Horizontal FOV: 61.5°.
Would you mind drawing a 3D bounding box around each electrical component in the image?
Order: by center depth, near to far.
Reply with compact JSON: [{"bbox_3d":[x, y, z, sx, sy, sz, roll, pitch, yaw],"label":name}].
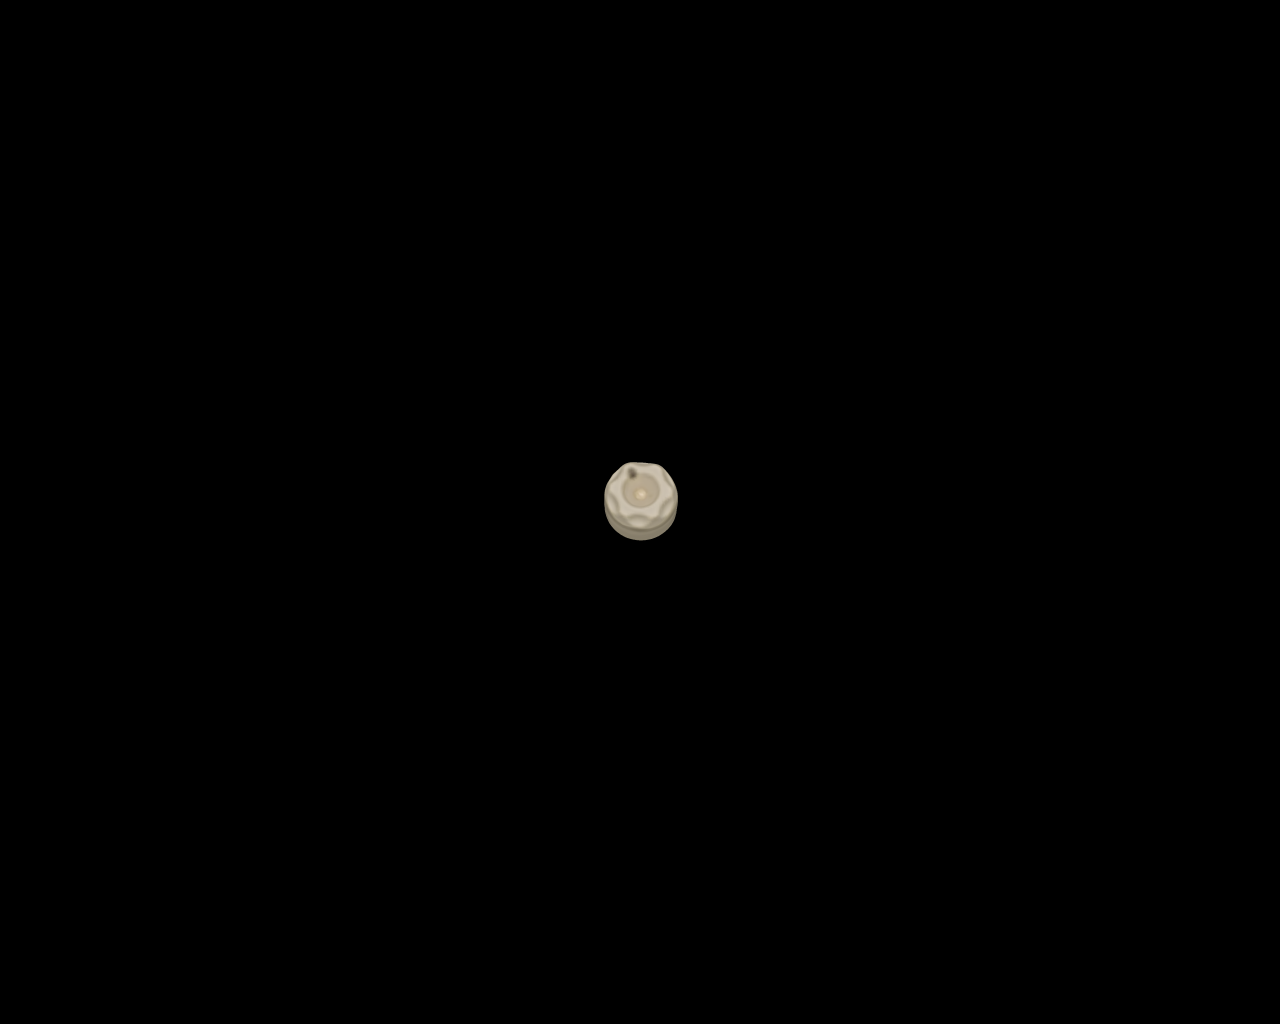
[{"bbox_3d":[0.001,-0.003,0.650,0.043,0.043,0.062,0,-21,0],"label":"electrical component"}]
